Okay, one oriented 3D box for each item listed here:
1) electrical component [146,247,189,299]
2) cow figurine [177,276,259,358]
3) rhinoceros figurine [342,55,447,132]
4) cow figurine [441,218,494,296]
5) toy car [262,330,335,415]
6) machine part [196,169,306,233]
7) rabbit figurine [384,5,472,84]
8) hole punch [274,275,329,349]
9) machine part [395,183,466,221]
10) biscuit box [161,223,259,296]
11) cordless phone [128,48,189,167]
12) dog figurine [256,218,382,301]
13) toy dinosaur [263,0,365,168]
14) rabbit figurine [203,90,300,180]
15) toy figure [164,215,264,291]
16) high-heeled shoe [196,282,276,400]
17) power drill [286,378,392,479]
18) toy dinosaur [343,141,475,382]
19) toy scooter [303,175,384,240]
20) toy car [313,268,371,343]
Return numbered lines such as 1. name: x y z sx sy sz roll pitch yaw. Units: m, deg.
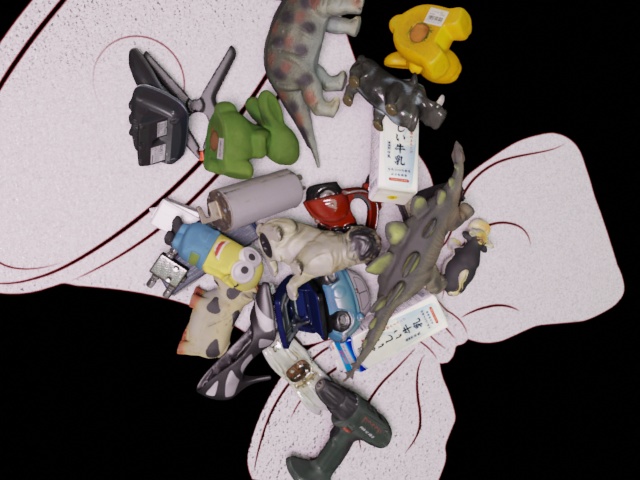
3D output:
1. electrical component: -0.271 0.056 0.974 0.063 0.021 0.094 34 91 -10
2. cow figurine: -0.187 0.134 1.026 0.127 0.085 0.194 17 99 -12
3. rhinoceros figurine: 0.131 -0.250 0.946 0.190 0.073 0.112 32 63 5
4. cow figurine: 0.290 0.032 1.070 0.068 0.098 0.167 29 93 -4
5. toy car: -0.036 0.266 1.079 0.073 0.056 0.201 -39 100 -1
6. machine part: -0.115 -0.073 0.969 0.243 0.079 0.079 -25 103 -42
7. rabbit figurine: 0.197 -0.339 0.987 0.163 0.173 0.121 19 90 33
8. hole punch: -0.044 0.132 1.022 0.092 0.116 0.142 -15 112 -9
9. machine part: 0.223 -0.076 1.077 0.139 0.039 0.084 -26 92 -1
10. biscuit box: -0.209 0.022 1.020 0.203 0.059 0.062 -33 99 -2
11. cordless phone: -0.310 -0.237 0.961 0.089 0.146 0.184 -18 65 -28
12. dog figurine: -0.002 0.000 0.987 0.190 0.121 0.172 -24 69 -27
13. toy dinosaur: -0.034 -0.347 0.969 0.192 0.131 0.404 16 100 3
14. rabbit figurine: -0.117 -0.187 0.987 0.170 0.121 0.159 -1 93 -34
15. toy figure: -0.184 0.024 0.951 0.180 0.089 0.082 26 87 0
16. high-heeled shoe: -0.157 0.187 0.989 0.145 0.086 0.248 -2 113 -12
17. power drill: 0.022 0.391 1.076 0.232 0.086 0.207 35 91 -31
18. toy dinosaur: 0.161 0.044 0.979 0.105 0.198 0.471 26 102 31
19. toy scooter: 0.062 -0.053 1.040 0.184 0.075 0.135 -12 100 -11
20. toy car: 0.045 0.113 1.052 0.103 0.109 0.161 -11 87 -22
